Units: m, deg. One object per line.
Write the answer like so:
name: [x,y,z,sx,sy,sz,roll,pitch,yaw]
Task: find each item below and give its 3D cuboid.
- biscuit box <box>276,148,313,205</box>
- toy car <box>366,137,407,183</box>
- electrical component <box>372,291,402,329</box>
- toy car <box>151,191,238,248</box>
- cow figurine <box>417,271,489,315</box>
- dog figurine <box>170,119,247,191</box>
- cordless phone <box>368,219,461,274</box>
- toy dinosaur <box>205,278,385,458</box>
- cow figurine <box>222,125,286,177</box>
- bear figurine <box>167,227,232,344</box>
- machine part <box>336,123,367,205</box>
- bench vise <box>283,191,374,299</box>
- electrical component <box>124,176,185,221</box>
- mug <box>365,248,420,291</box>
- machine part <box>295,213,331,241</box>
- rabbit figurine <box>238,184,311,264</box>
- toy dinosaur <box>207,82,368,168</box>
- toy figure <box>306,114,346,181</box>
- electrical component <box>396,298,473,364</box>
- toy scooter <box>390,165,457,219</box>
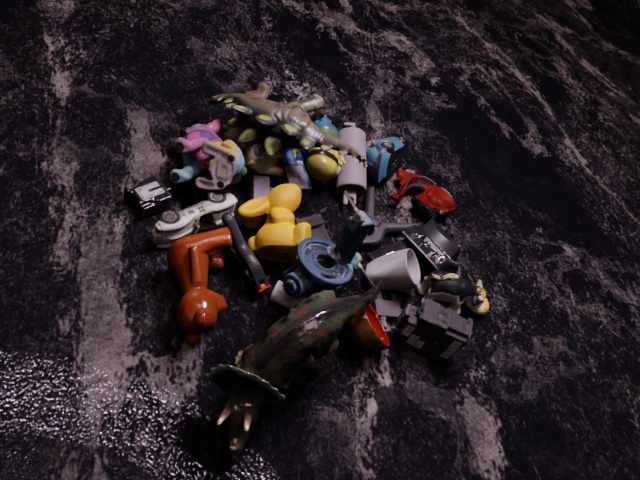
biscuit box: [-0.075,-0.178,1.318,0.059,0.062,0.203,-2,52,-21]
toy car: [0.159,-0.226,1.423,0.103,0.109,0.162,21,36,21]
electrical component: [0.145,0.151,1.153,0.063,0.021,0.094,8,49,-15]
toy car: [-0.262,-0.043,1.127,0.202,0.073,0.056,-30,66,-37]
cow figurine: [0.310,0.113,1.195,0.167,0.098,0.068,11,43,-11]
dog figurine: [-0.241,-0.202,1.213,0.192,0.108,0.219,11,28,3]
cordless phone: [0.215,0.040,1.236,0.184,0.088,0.147,-21,51,-22]
toy dinosaur: [-0.038,0.173,0.915,0.405,0.192,0.131,-43,85,-10]
cow figurine: [-0.166,-0.223,1.291,0.127,0.085,0.195,2,32,-24]
bear figurine: [-0.215,0.086,1.010,0.132,0.120,0.196,-8,57,-30]
machine part: [0.079,-0.195,1.354,0.079,0.079,0.243,9,64,-14]
bench vise: [0.040,0.029,1.059,0.223,0.240,0.129,-7,51,-41]
electrical component: [-0.353,-0.098,1.158,0.075,0.047,0.119,44,50,17]
mug: [0.161,0.074,1.177,0.107,0.109,0.081,-12,50,26]
machine part: [-0.003,-0.004,1.217,0.084,0.039,0.139,-8,54,-27]
rabbit figurine: [-0.091,-0.042,1.164,0.162,0.121,0.173,3,68,9]
toy dinosaur: [-0.078,-0.261,1.221,0.472,0.104,0.198,20,39,22]
toy figure: [0.004,-0.228,1.325,0.089,0.082,0.180,9,64,-26]
electrical component: [0.226,0.182,1.094,0.134,0.114,0.058,25,45,-1]
toy scooter: [0.254,-0.113,1.379,0.184,0.075,0.135,39,49,18]
